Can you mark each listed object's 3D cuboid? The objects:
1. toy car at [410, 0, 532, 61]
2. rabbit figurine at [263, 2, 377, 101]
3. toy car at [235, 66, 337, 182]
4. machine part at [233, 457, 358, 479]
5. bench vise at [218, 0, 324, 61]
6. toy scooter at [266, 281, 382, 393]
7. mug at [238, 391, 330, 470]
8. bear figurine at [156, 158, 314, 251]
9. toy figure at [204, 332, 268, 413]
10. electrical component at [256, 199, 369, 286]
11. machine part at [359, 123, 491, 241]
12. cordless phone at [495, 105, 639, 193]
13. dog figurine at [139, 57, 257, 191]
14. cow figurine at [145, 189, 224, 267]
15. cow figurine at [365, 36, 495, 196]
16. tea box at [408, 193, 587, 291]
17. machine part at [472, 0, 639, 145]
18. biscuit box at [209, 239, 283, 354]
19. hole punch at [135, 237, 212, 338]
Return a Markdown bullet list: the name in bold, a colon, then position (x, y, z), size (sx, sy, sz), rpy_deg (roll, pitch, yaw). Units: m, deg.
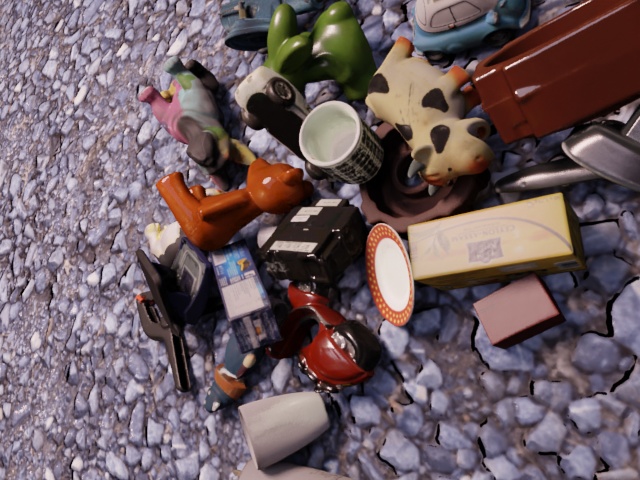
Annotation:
- **toy car**: position (0.183, -0.309, 0.698), size (0.162, 0.102, 0.109), rpy_deg (-8, 71, 31)
- **rabbit figurine**: position (-0.015, -0.248, 0.766), size (0.170, 0.159, 0.121), rpy_deg (-31, 67, 2)
- **toy car**: position (-0.028, -0.156, 0.753), size (0.073, 0.201, 0.056), rpy_deg (-35, 28, 39)
- **machine part**: position (-0.019, 0.323, 0.669), size (0.243, 0.079, 0.079), rpy_deg (-3, 75, 35)
- **bench vise**: position (-0.065, -0.322, 0.869), size (0.224, 0.129, 0.240), rpy_deg (-1, 97, 25)
- **toy scooter**: position (-0.008, 0.137, 0.718), size (0.135, 0.075, 0.184), rpy_deg (-49, 52, 12)
- **mug**: position (-0.045, 0.242, 0.703), size (0.107, 0.109, 0.081), rpy_deg (-15, 69, -14)
- **bear figurine**: position (-0.118, -0.072, 0.794), size (0.196, 0.120, 0.132), rpy_deg (-33, 77, 7)
- **toy figure**: position (-0.123, 0.189, 0.792), size (0.058, 0.064, 0.154), rpy_deg (26, 99, -1)
- **electrical component**: position (-0.002, -0.002, 0.731), size (0.115, 0.058, 0.134), rpy_deg (6, 42, 37)
- **machine part**: position (0.129, -0.086, 0.699), size (0.179, 0.056, 0.179), rpy_deg (-11, 70, 33)
- **cordless phone**: position (0.259, -0.075, 0.553), size (0.184, 0.146, 0.088), rpy_deg (-12, 95, 38)
- **dog figurine**: position (-0.197, -0.196, 0.934), size (0.108, 0.191, 0.219), rpy_deg (-37, 93, 17)
- **cow figurine**: position (-0.217, -0.014, 0.909), size (0.167, 0.068, 0.098), rpy_deg (-33, 66, 27)
- **cow figurine**: position (0.125, -0.141, 0.630), size (0.127, 0.085, 0.195), rpy_deg (-50, 52, 12)
- **tea box**: position (0.196, 0.008, 0.600), size (0.170, 0.098, 0.068), rpy_deg (-11, 71, 30)
- **machine part**: position (0.266, -0.185, 0.547), size (0.201, 0.201, 0.087), rpy_deg (-26, 103, 27)
- **biscuit box**: position (-0.109, 0.072, 0.758), size (0.059, 0.062, 0.203), rpy_deg (-20, 29, -9)
- **hole punch**: position (-0.221, 0.067, 0.840), size (0.142, 0.092, 0.115), rpy_deg (36, 140, 44)
